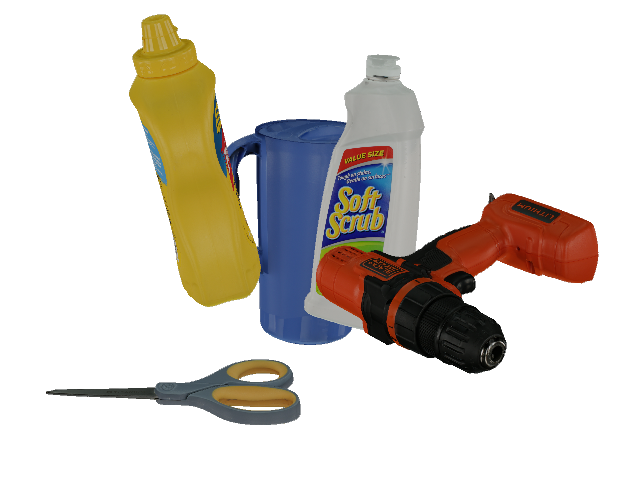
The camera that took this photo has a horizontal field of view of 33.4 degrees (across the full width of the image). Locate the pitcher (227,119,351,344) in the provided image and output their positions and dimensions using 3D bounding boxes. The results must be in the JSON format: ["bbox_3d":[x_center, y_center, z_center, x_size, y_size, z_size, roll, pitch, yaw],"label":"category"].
[{"bbox_3d":[-0.021,-0.011,1.197,0.149,0.243,0.144,10,18,22],"label":"pitcher"}]

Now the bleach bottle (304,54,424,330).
[{"bbox_3d":[0.043,-0.046,0.992,0.103,0.251,0.067,13,20,29],"label":"bleach bottle"}]

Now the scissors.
[{"bbox_3d":[-0.109,0.116,0.864,0.202,0.016,0.096,6,22,14],"label":"scissors"}]

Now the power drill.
[{"bbox_3d":[0.116,0.027,0.793,0.187,0.057,0.185,-19,28,-31],"label":"power drill"}]

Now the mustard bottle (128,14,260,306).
[{"bbox_3d":[-0.088,-0.058,0.720,0.058,0.191,0.096,-14,27,-3],"label":"mustard bottle"}]
